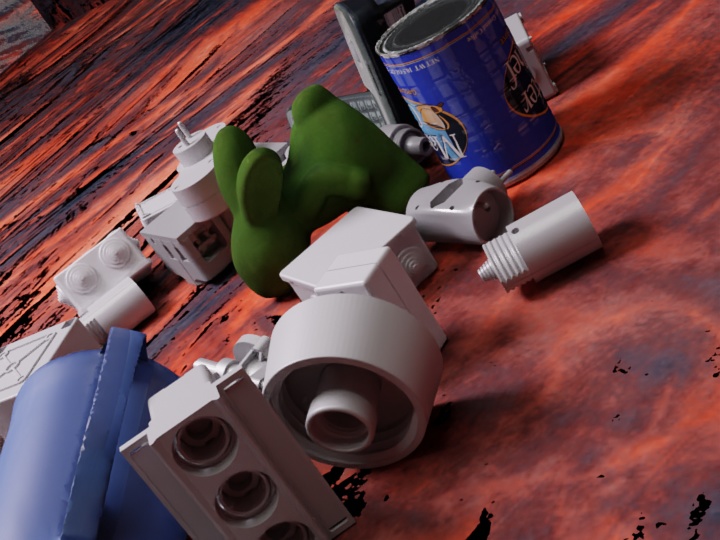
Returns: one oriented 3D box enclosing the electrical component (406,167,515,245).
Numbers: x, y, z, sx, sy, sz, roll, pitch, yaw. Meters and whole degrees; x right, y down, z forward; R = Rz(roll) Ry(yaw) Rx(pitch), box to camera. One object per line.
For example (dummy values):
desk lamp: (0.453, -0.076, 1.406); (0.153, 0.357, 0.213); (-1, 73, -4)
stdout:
electrical component: (0.087, -0.053, 0.830); (0.079, 0.043, 0.077); (-44, 27, -26)

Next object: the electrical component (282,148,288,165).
electrical component: (-0.033, -0.103, 1.042); (0.095, 0.059, 0.054); (-46, 28, -26)

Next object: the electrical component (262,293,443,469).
electrical component: (-0.007, 0.074, 0.643); (0.108, 0.108, 0.060); (-20, 34, 26)

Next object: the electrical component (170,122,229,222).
electrical component: (-0.153, -0.108, 1.026); (0.052, 0.073, 0.138); (-28, 26, 13)

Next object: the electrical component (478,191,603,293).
electrical component: (0.117, -0.015, 0.725); (0.081, 0.043, 0.043); (-29, 25, 9)

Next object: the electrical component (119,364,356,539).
electrical component: (-0.070, 0.117, 0.614); (0.079, 0.121, 0.063); (-35, 23, -4)

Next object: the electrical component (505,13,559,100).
electrical component: (0.137, -0.190, 0.996); (0.061, 0.061, 0.096); (-26, 26, 14)

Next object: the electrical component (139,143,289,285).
electrical component: (-0.130, -0.057, 1.071); (0.150, 0.061, 0.089); (-44, 27, -22)

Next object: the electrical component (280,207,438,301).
electrical component: (0.000, 0.000, 0.830); (0.100, 0.048, 0.100); (-42, 26, -18)

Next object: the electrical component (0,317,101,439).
electrical component: (-0.300, 0.108, 0.979); (0.109, 0.056, 0.108); (-21, 28, 25)

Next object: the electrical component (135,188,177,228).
electrical component: (-0.181, -0.058, 1.141); (0.096, 0.061, 0.062); (-28, 24, -8)

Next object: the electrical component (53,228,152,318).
electrical component: (-0.261, 0.005, 1.092); (0.100, 0.048, 0.100); (-40, 2, -14)

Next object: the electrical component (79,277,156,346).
electrical component: (-0.242, 0.048, 1.034); (0.081, 0.043, 0.043); (-40, 26, -15)

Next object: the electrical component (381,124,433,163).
electrical component: (0.041, -0.113, 0.993); (0.043, 0.043, 0.062); (-46, 29, -25)

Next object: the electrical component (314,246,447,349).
electrical component: (0.006, 0.042, 0.707); (0.047, 0.083, 0.075); (-9, 34, 41)

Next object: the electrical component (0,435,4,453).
electrical component: (-0.336, 0.178, 0.888); (0.096, 0.061, 0.061); (-34, 25, -2)
